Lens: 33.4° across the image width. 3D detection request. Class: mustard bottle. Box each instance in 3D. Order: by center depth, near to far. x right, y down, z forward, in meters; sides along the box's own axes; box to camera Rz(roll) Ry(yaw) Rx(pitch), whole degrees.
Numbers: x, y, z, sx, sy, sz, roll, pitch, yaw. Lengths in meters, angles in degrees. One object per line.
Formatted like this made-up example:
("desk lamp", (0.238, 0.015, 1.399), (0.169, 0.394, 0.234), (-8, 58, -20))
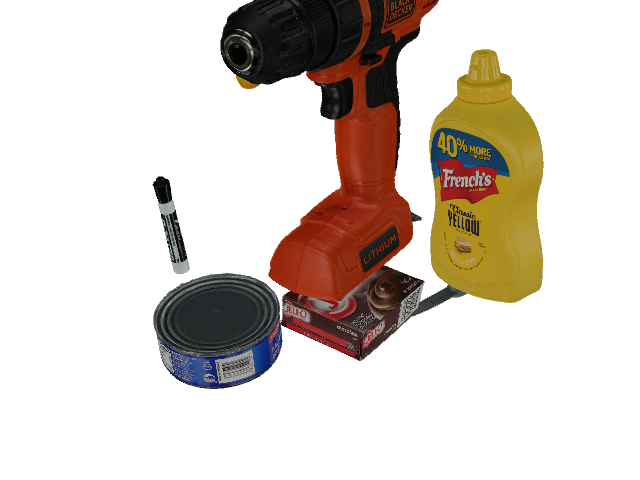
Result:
("mustard bottle", (0.127, -0.052, 0.826), (0.058, 0.192, 0.096), (-22, 30, -34))

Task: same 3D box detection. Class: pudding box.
("pudding box", (0.030, 0.058, 0.997), (0.090, 0.039, 0.113), (23, 32, 26))

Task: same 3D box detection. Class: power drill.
("power drill", (0.009, -0.064, 0.600), (0.057, 0.188, 0.184), (21, 34, 28))

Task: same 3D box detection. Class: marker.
("marker", (-0.168, -0.017, 1.198), (0.020, 0.121, 0.020), (-7, 31, 4))

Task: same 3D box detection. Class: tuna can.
("tuna can", (-0.069, 0.061, 0.727), (0.086, 0.034, 0.086), (-3, 35, 2))

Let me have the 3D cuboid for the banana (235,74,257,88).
("banana", (-0.029, -0.177, 0.986), (0.070, 0.037, 0.197), (38, 32, 20))

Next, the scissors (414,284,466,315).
("scissors", (0.141, 0.038, 1.146), (0.201, 0.016, 0.096), (-10, 41, -30))
